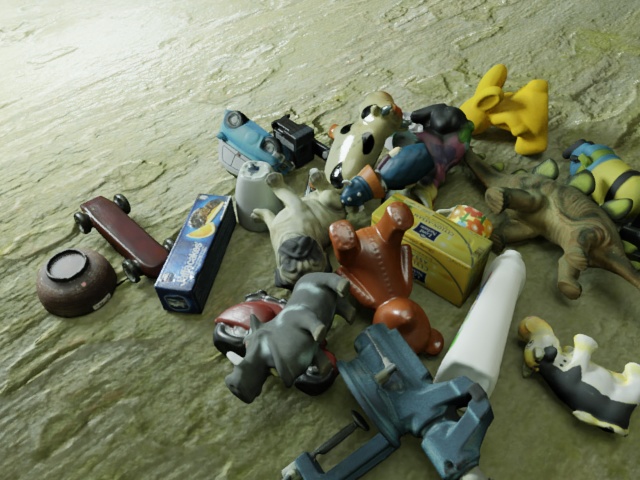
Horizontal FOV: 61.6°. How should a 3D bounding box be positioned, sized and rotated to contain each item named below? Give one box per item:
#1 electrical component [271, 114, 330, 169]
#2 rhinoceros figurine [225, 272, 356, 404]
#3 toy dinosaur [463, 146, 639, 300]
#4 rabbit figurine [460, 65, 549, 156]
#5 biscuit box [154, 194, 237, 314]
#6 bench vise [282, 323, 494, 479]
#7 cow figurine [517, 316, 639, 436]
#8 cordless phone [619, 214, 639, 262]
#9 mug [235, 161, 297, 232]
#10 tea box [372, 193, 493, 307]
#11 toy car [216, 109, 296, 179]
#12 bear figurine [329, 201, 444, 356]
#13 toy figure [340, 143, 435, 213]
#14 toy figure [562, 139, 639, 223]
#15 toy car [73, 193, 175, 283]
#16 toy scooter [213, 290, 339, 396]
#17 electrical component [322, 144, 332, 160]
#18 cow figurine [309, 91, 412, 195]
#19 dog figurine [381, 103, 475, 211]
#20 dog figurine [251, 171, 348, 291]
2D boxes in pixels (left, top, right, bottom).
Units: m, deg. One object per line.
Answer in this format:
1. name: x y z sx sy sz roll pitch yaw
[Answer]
1. electrical component: -0.036 -0.175 1.002 0.048 0.074 0.119 -34 59 -26
2. rhinoceros figurine: -0.035 0.109 0.637 0.112 0.073 0.190 17 50 29
3. toy dinosaur: 0.358 -0.052 0.870 0.198 0.105 0.472 -22 50 -26
4. rabbit figurine: 0.341 -0.239 1.020 0.173 0.162 0.122 1 57 26
5. biscuit box: -0.188 0.017 0.835 0.059 0.062 0.203 6 48 8
6. bench vise: 0.070 0.222 0.613 0.240 0.128 0.224 -36 66 -1
7. cow figurine: 0.319 0.172 0.686 0.168 0.068 0.098 31 61 27
8. cordless phone: 0.560 0.036 0.809 0.147 0.088 0.184 -9 59 -8
9. mug: -0.092 -0.074 0.886 0.110 0.107 0.081 11 50 14
10. tea box: 0.162 0.012 0.809 0.170 0.098 0.068 29 54 27
11. toy car: -0.126 -0.156 0.973 0.162 0.109 0.103 40 94 21
12. bear figurine: 0.091 0.069 0.716 0.120 0.131 0.196 -17 67 -8
13. toy figure: 0.102 -0.097 0.841 0.154 0.057 0.064 -27 79 5
14. toy figure: 0.491 -0.107 0.919 0.082 0.089 0.180 -13 51 -3
15. toy car: -0.311 -0.004 0.863 0.202 0.053 0.089 35 52 24
16. toy scooter: -0.045 0.118 0.728 0.184 0.075 0.135 21 57 16
17. electrical component: 0.043 -0.148 0.981 0.094 0.063 0.021 -25 29 -38
18. cow figurine: 0.072 -0.160 0.901 0.127 0.085 0.195 17 82 50
19. dog figurine: 0.189 -0.113 0.914 0.192 0.108 0.219 -18 52 11
20. dog figurine: -0.004 0.000 0.810 0.172 0.121 0.191 -7 47 -23
